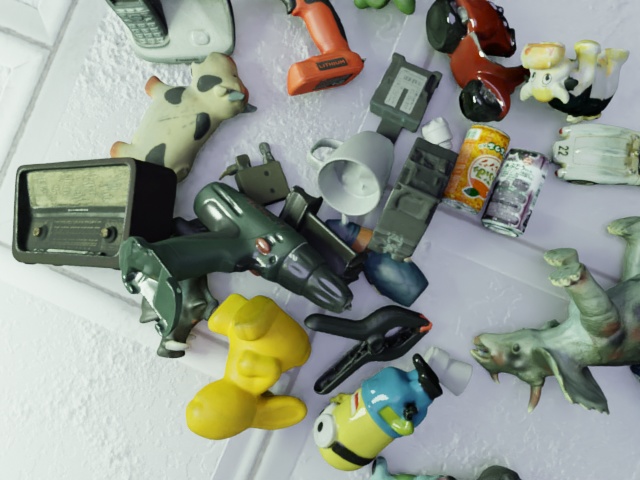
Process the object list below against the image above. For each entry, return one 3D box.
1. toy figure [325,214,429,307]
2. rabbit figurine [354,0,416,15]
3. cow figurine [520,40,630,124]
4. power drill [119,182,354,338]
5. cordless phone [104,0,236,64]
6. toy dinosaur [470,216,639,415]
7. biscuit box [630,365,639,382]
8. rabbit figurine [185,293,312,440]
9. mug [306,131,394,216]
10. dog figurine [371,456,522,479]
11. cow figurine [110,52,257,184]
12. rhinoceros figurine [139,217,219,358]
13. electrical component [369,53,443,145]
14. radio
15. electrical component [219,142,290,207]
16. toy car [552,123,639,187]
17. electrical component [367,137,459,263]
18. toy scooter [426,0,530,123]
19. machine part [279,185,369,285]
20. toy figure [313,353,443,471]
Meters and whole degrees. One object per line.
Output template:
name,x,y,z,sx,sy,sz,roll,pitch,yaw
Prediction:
toy figure,0.068,0.024,0.698,0.154,0.057,0.064,40,87,11
rabbit figurine,0.103,-0.364,0.670,0.121,0.170,0.158,12,131,7
cow figurine,0.295,-0.189,0.646,0.167,0.068,0.098,-9,114,-33
power drill,-0.097,0.028,0.600,0.232,0.207,0.086,44,137,23
cordless phone,-0.190,-0.296,0.666,0.147,0.184,0.088,0,84,5
toy dinosaur,0.388,0.077,0.646,0.405,0.131,0.192,-22,99,0
biscuit box,0.473,0.229,0.657,0.063,0.059,0.202,-33,87,4
rabbit figurine,-0.094,0.171,0.669,0.162,0.122,0.173,53,56,-31
mug,0.043,-0.096,0.681,0.110,0.107,0.080,25,132,12
dog figurine,0.163,0.363,0.658,0.219,0.108,0.191,13,89,2
cow figurine,-0.171,-0.160,0.711,0.127,0.085,0.195,30,89,11
rhinoceros figurine,-0.186,0.060,0.716,0.112,0.073,0.190,16,88,-6
electrical component,0.102,-0.174,0.706,0.075,0.048,0.119,29,89,6
radio,-0.291,-0.029,0.678,0.230,0.073,0.131,1,86,31
electrical component,-0.087,-0.072,0.723,0.078,0.045,0.102,-25,89,-24
toy car,0.396,-0.102,0.674,0.202,0.056,0.073,6,89,5
electrical component,0.116,-0.055,0.658,0.058,0.114,0.134,26,47,4
toy scooter,0.221,-0.238,0.683,0.135,0.075,0.184,-14,76,-15
machine part,-0.001,-0.002,0.676,0.139,0.039,0.084,44,114,20
toy figure,0.071,0.219,0.667,0.180,0.082,0.089,-36,82,15
